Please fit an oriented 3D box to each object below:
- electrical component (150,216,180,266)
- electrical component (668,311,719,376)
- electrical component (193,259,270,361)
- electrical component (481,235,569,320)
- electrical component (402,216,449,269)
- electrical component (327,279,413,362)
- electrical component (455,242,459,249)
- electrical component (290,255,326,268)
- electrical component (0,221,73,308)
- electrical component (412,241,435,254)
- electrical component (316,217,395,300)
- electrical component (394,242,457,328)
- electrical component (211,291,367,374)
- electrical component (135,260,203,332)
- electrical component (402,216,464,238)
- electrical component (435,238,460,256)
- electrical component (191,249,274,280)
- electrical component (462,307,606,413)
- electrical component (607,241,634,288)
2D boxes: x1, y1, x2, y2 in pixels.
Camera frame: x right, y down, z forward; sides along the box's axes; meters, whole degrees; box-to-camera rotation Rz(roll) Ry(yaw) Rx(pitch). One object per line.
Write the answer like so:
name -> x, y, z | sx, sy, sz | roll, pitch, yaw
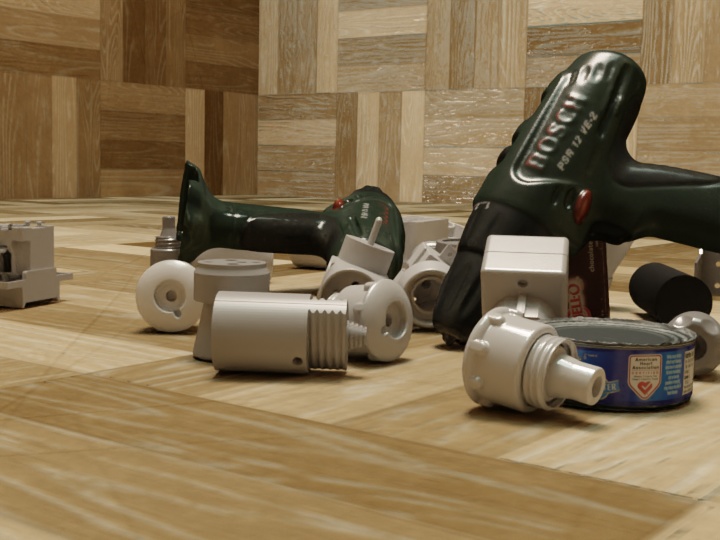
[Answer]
electrical component -> -0.176, -0.019, 0.991 | 0.035, 0.061, 0.035 | 1, 6, 0
electrical component -> 0.192, 0.040, 0.617 | 0.035, 0.035, 0.061 | 3, 4, 19
electrical component -> -0.075, 0.023, 0.629 | 0.045, 0.055, 0.045 | 1, 6, 0
electrical component -> 0.092, 0.028, 0.609 | 0.047, 0.065, 0.076 | 2, 35, 12
electrical component -> 0.042, -0.025, 1.123 | 0.078, 0.057, 0.113 | 4, 6, 24
electrical component -> -0.003, 0.030, 0.636 | 0.062, 0.048, 0.048 | -3, 2, 37
electrical component -> 0.116, 0.002, 0.844 | 0.043, 0.043, 0.081 | -6, 52, -52
electrical component -> -0.025, -0.024, 1.173 | 0.077, 0.043, 0.079 | 4, 6, 25
electrical component -> -0.263, -0.006, 0.831 | 0.042, 0.063, 0.081 | 4, 6, 20
electrical component -> 0.068, -0.005, 1.018 | 0.040, 0.040, 0.078 | 1, 6, 2
electrical component -> 0.000, 0.000, 0.760 | 0.044, 0.079, 0.077 | 20, 6, 0
electrical component -> 0.048, 0.013, 0.762 | 0.048, 0.066, 0.055 | 36, 10, -9
electrical component -> -0.037, 0.034, 0.582 | 0.081, 0.043, 0.043 | 2, 6, 3
electrical component -> -0.124, 0.018, 0.735 | 0.048, 0.048, 0.062 | 1, -1, 0
electrical component -> 0.081, -0.025, 1.222 | 0.099, 0.064, 0.099 | 11, 15, -3
electrical component -> 0.116, -0.007, 0.942 | 0.108, 0.060, 0.108 | 1, 6, 0
electrical component -> -0.128, -0.014, 1.036 | 0.077, 0.044, 0.079 | 0, 6, -15
electrical component -> 0.082, 0.046, 0.498 | 0.062, 0.048, 0.048 | 15, 13, 36
electrical component -> 0.194, -0.003, 0.887 | 0.044, 0.065, 0.044 | 16, 16, -5
